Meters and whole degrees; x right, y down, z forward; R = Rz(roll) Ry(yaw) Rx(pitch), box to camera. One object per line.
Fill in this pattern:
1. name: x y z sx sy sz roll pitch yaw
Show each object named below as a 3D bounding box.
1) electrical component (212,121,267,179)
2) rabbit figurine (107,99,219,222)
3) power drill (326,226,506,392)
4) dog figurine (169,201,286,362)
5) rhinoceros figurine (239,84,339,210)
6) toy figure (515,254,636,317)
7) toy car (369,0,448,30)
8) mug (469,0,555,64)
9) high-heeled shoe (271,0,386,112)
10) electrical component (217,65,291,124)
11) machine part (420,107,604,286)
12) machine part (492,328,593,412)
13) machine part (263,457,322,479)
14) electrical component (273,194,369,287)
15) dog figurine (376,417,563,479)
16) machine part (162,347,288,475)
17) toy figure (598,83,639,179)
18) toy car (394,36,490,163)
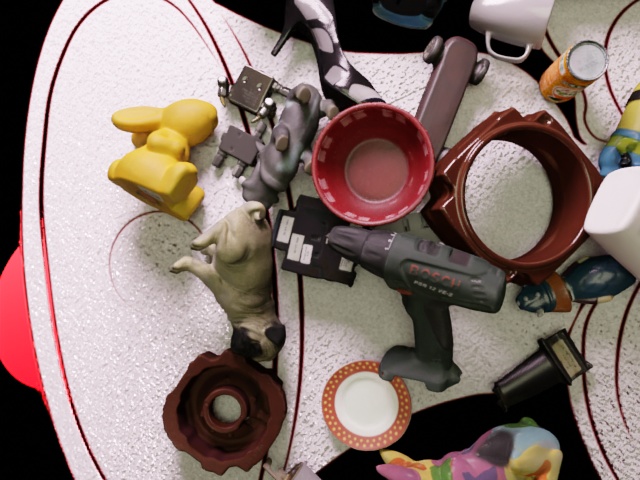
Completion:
1. electrical component: -0.120 -0.142 0.809 0.063 0.021 0.094 30 92 7
2. rabbit figurine: -0.220 -0.135 0.790 0.162 0.121 0.173 25 77 15
3. power drill: 0.118 0.088 0.707 0.232 0.086 0.207 9 113 21
4. dog figurine: -0.087 0.061 0.744 0.190 0.121 0.172 49 132 2
5. rhinoceros figurine: -0.051 -0.132 0.756 0.073 0.112 0.190 25 93 -34
6. toy figure: 0.346 0.066 0.735 0.154 0.064 0.057 -21 124 10
7. toy car: 0.134 -0.387 0.744 0.109 0.161 0.103 18 46 13
8. mug: 0.262 -0.304 0.749 0.107 0.081 0.109 19 98 17
9. high-heeled shoe: 0.043 -0.270 0.766 0.249 0.086 0.145 36 89 8
10. electrical component: -0.102 -0.216 0.797 0.102 0.045 0.078 33 94 6
11. machine part: 0.254 -0.055 0.708 0.201 0.087 0.201 -42 97 -7
12. machine part: 0.302 0.186 0.748 0.139 0.039 0.084 -36 94 2
13. machine part: 0.010 0.399 0.752 0.243 0.079 0.079 44 93 5
14. electrical component: -0.002 -0.002 0.775 0.134 0.058 0.114 16 88 7
15. dog figurine: 0.189 0.311 0.724 0.219 0.108 0.191 16 91 9
16. machine part: -0.135 0.245 0.784 0.179 0.056 0.179 0 88 5
17. toy figure: 0.432 -0.137 0.720 0.089 0.082 0.180 35 95 4
18. toy car: 0.167 -0.187 0.763 0.089 0.053 0.202 19 94 -11
